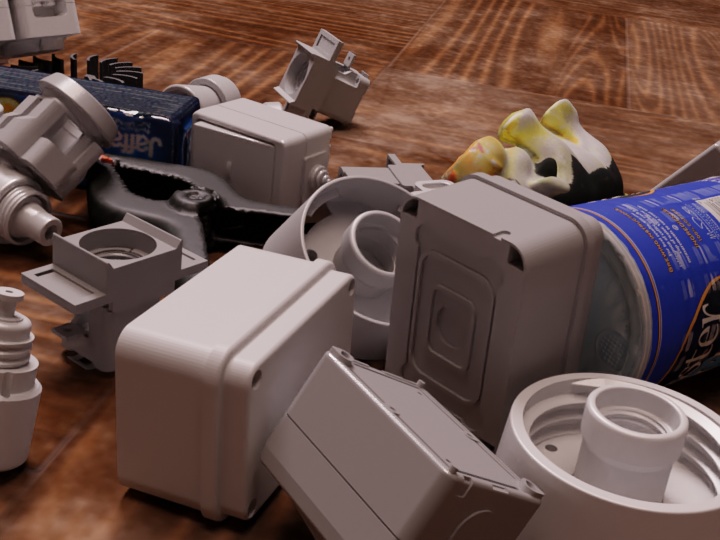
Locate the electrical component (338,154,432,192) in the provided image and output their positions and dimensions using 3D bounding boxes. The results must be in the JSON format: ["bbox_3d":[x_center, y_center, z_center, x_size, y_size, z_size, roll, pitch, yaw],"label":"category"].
[{"bbox_3d":[0.017,-0.043,0.708,0.064,0.042,0.081,-1,26,-16],"label":"electrical component"}]

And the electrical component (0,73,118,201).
[{"bbox_3d":[-0.187,-0.082,0.658,0.057,0.058,0.078,-50,34,-16],"label":"electrical component"}]

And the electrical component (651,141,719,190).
[{"bbox_3d":[0.238,-0.037,0.727,0.075,0.083,0.047,55,39,6],"label":"electrical component"}]

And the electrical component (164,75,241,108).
[{"bbox_3d":[-0.125,-0.128,0.847,0.045,0.045,0.055,19,27,23],"label":"electrical component"}]

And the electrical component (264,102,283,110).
[{"bbox_3d":[-0.083,-0.107,0.822,0.046,0.040,0.040,-5,27,-14],"label":"electrical component"}]

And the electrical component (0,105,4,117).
[{"bbox_3d":[-0.276,-0.076,0.678,0.095,0.059,0.054,-12,31,-35],"label":"electrical component"}]

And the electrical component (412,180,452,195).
[{"bbox_3d":[0.056,-0.012,0.634,0.058,0.057,0.078,-6,28,-25],"label":"electrical component"}]

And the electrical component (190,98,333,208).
[{"bbox_3d":[-0.064,-0.070,0.720,0.096,0.061,0.061,22,29,28],"label":"electrical component"}]

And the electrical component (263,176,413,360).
[{"bbox_3d":[0.000,0.000,0.575,0.099,0.064,0.099,13,56,-21],"label":"electrical component"}]

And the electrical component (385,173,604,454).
[{"bbox_3d":[0.061,0.019,0.503,0.057,0.113,0.078,-19,35,-38],"label":"electrical component"}]

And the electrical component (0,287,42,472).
[{"bbox_3d":[-0.150,0.046,0.439,0.040,0.078,0.040,14,12,-3],"label":"electrical component"}]

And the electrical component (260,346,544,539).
[{"bbox_3d":[0.008,0.078,0.410,0.062,0.061,0.096,26,11,-45],"label":"electrical component"}]

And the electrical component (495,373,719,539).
[{"bbox_3d":[0.108,0.083,0.441,0.108,0.060,0.108,6,25,-3],"label":"electrical component"}]

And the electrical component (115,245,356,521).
[{"bbox_3d":[-0.049,0.045,0.461,0.057,0.078,0.113,13,25,18],"label":"electrical component"}]

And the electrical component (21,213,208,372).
[{"bbox_3d":[-0.119,0.012,0.528,0.042,0.063,0.081,26,31,33],"label":"electrical component"}]

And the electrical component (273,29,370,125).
[{"bbox_3d":[-0.030,-0.155,0.904,0.064,0.081,0.042,19,17,-31],"label":"electrical component"}]

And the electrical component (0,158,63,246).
[{"bbox_3d":[-0.202,-0.034,0.630,0.062,0.048,0.048,28,31,24],"label":"electrical component"}]

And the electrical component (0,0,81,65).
[{"bbox_3d":[-0.317,-0.193,0.857,0.105,0.060,0.186,-18,14,-42],"label":"electrical component"}]
